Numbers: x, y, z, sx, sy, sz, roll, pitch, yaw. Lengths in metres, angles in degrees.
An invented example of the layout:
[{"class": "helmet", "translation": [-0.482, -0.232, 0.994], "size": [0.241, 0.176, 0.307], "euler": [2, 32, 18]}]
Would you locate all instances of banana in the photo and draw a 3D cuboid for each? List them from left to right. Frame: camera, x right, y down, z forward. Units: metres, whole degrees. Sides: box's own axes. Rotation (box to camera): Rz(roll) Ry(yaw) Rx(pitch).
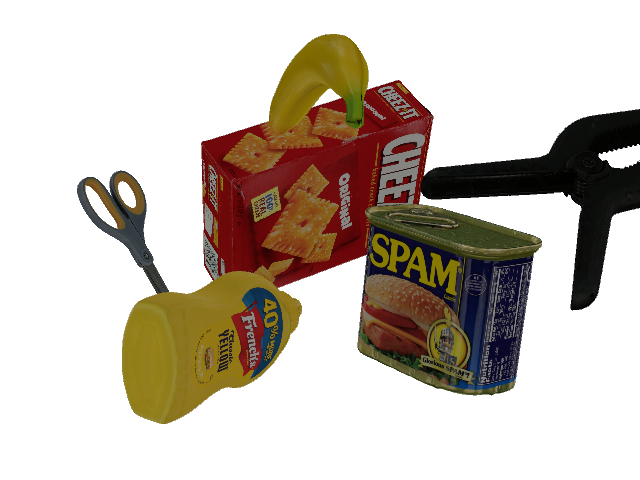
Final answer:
[{"class": "banana", "translation": [-0.004, -0.117, 0.797], "size": [0.037, 0.069, 0.198], "euler": [20, -2, -16]}]

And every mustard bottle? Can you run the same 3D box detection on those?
[{"class": "mustard bottle", "translation": [-0.077, 0.076, 0.871], "size": [0.058, 0.096, 0.191], "euler": [11, 16, 32]}]

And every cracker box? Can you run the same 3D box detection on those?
[{"class": "cracker box", "translation": [-0.004, -0.044, 1.018], "size": [0.213, 0.164, 0.072], "euler": [-19, 50, -23]}]

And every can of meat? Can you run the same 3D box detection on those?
[{"class": "can of meat", "translation": [0.068, 0.031, 0.595], "size": [0.057, 0.084, 0.102], "euler": [-6, 18, -39]}]

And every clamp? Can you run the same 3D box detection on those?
[{"class": "clamp", "translation": [0.205, -0.038, 0.808], "size": [0.209, 0.036, 0.165], "euler": [-26, 52, -20]}]

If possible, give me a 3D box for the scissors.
[{"class": "scissors", "translation": [-0.194, 0.003, 1.196], "size": [0.016, 0.201, 0.096], "euler": [-27, 20, 35]}]
